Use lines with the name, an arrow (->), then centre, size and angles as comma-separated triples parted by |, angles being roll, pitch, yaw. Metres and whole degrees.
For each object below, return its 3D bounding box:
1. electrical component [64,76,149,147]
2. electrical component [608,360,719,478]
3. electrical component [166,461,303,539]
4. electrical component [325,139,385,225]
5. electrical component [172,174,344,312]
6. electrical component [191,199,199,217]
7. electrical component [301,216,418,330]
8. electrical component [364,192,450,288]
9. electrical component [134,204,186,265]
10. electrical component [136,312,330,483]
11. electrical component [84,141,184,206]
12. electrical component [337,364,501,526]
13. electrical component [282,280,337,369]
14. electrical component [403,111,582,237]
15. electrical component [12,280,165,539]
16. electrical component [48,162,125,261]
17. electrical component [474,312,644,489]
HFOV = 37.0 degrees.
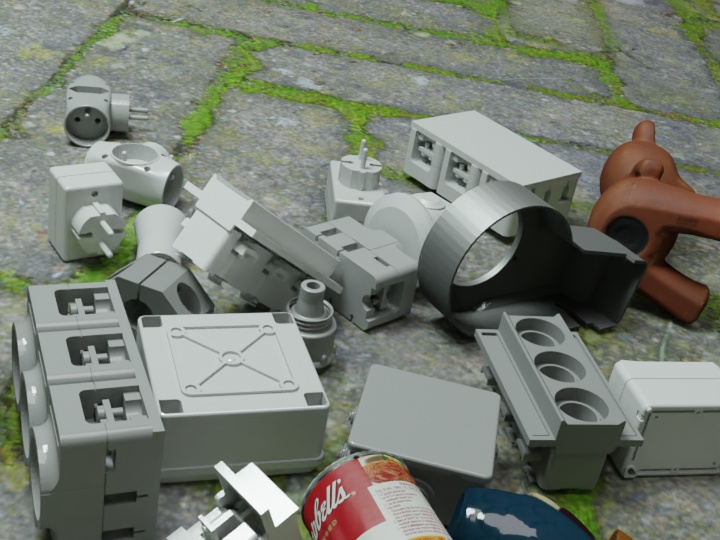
electrical component -> -0.246, -0.154, 1.049 | 0.079, 0.043, 0.077 | 2, 31, -13
electrical component -> 0.220, 0.100, 0.747 | 0.096, 0.061, 0.061 | 2, 31, -15
electrical component -> -0.065, 0.145, 0.572 | 0.064, 0.081, 0.042 | -35, 49, -22
electrical component -> -0.002, -0.079, 0.969 | 0.047, 0.075, 0.083 | 6, 30, -8
electrical component -> -0.076, -0.012, 0.788 | 0.079, 0.063, 0.121 | 35, 0, 35
electrical component -> -0.108, -0.036, 0.893 | 0.048, 0.048, 0.062 | -10, 42, -32
electrical component -> 0.000, 0.000, 0.859 | 0.056, 0.050, 0.089 | -18, 40, -40
electrical component -> 0.045, -0.025, 0.890 | 0.051, 0.080, 0.080 | -12, 37, -43
electrical component -> -0.158, -0.016, 0.847 | 0.044, 0.044, 0.065 | 5, 35, -11
electrical component -> -0.086, 0.078, 0.691 | 0.109, 0.056, 0.108 | -1, 32, -19
electrical component -> -0.193, -0.090, 0.956 | 0.077, 0.044, 0.079 | 17, 30, 10
electrical component -> 0.039, 0.112, 0.682 | 0.100, 0.048, 0.099 | 13, 30, 4
electrical component -> -0.038, 0.037, 0.771 | 0.048, 0.062, 0.048 | 8, 30, -5
electrical component -> 0.125, -0.093, 1.048 | 0.089, 0.061, 0.150 | -15, 39, -37
electrical component -> -0.163, 0.083, 0.624 | 0.062, 0.089, 0.150 | -3, 33, -23
electrical component -> -0.208, -0.037, 0.840 | 0.047, 0.065, 0.077 | -10, 36, -32
electrical component -> 0.130, 0.089, 0.736 | 0.079, 0.063, 0.121 | 2, 31, -14
